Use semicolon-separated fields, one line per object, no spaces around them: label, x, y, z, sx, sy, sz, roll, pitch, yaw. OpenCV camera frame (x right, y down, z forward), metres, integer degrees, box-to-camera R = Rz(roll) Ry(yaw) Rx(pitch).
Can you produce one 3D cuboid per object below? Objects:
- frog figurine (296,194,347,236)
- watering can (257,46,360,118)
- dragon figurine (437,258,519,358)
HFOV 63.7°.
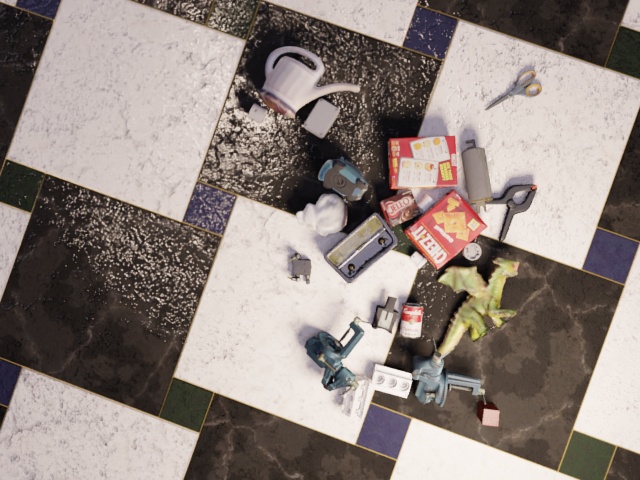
frog figurine;0.005;-0.084;1.666;0.159;0.124;0.135;4;110;-9
watering can;-0.058;-0.491;1.656;0.351;0.103;0.224;36;93;23
dragon figurine;0.475;0.199;1.667;0.407;0.121;0.246;-34;71;15
